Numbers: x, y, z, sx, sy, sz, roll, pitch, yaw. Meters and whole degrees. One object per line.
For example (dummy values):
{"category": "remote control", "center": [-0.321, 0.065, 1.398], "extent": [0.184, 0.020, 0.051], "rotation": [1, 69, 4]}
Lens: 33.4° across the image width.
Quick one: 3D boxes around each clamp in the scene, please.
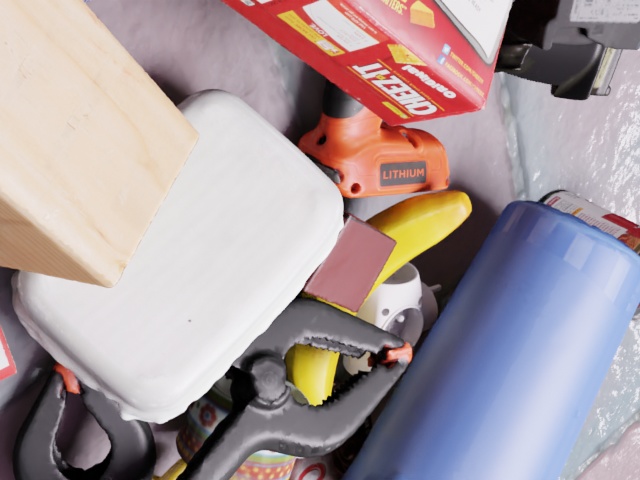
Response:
{"category": "clamp", "center": [-0.120, 0.149, 0.609], "extent": [0.120, 0.039, 0.171], "rotation": [-2, 100, -18]}
{"category": "clamp", "center": [-0.039, 0.094, 0.609], "extent": [0.209, 0.036, 0.164], "rotation": [0, 77, -28]}

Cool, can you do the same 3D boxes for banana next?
{"category": "banana", "center": [0.025, 0.039, 0.687], "extent": [0.198, 0.069, 0.037], "rotation": [-63, 173, 24]}

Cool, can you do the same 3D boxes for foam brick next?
{"category": "foam brick", "center": [-0.004, 0.001, 0.638], "extent": [0.052, 0.078, 0.051], "rotation": [27, 93, -47]}

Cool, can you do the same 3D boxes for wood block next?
{"category": "wood block", "center": [-0.154, -0.075, 0.437], "extent": [0.206, 0.091, 0.090], "rotation": [50, 57, -45]}

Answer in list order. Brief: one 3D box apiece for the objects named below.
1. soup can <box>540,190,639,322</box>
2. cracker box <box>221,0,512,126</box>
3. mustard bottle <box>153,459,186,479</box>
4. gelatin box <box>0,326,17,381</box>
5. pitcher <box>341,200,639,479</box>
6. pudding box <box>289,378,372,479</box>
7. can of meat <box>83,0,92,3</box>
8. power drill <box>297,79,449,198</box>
{"category": "soup can", "center": [0.213, 0.010, 0.818], "extent": [0.068, 0.102, 0.068], "rotation": [-21, 126, -32]}
{"category": "cracker box", "center": [0.028, -0.185, 0.494], "extent": [0.164, 0.072, 0.213], "rotation": [30, 67, -37]}
{"category": "mustard bottle", "center": [-0.134, 0.219, 0.663], "extent": [0.096, 0.058, 0.191], "rotation": [36, 87, -32]}
{"category": "gelatin box", "center": [-0.199, 0.043, 0.526], "extent": [0.073, 0.030, 0.089], "rotation": [-27, 129, -26]}
{"category": "pitcher", "center": [0.126, 0.104, 0.730], "extent": [0.145, 0.149, 0.243], "rotation": [29, 89, -7]}
{"category": "pudding box", "center": [-0.004, 0.166, 0.762], "extent": [0.089, 0.039, 0.113], "rotation": [-30, 131, -25]}
{"category": "can of meat", "center": [-0.104, -0.158, 0.473], "extent": [0.083, 0.058, 0.102], "rotation": [-26, 128, -26]}
{"category": "power drill", "center": [0.059, -0.123, 0.640], "extent": [0.184, 0.057, 0.188], "rotation": [-7, 116, -39]}
